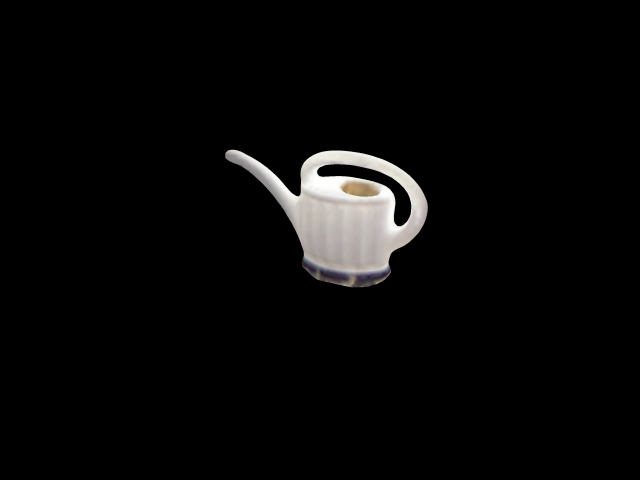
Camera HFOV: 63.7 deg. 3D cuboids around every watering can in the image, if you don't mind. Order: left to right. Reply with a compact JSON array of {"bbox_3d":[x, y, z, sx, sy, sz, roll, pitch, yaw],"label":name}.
[{"bbox_3d":[0.003,-0.043,0.850,0.348,0.220,0.106,10,25,22],"label":"watering can"}]
